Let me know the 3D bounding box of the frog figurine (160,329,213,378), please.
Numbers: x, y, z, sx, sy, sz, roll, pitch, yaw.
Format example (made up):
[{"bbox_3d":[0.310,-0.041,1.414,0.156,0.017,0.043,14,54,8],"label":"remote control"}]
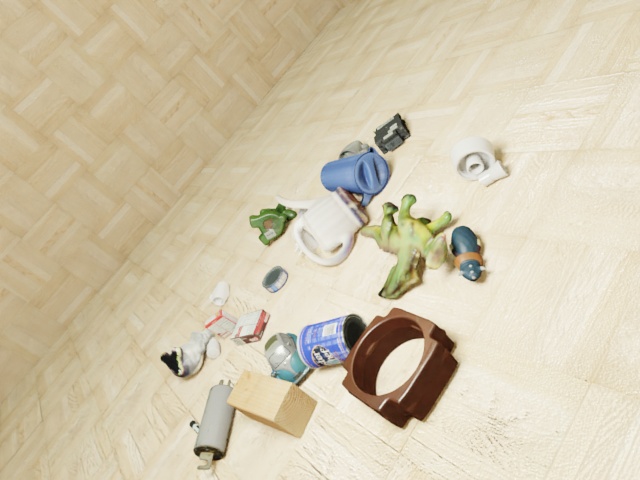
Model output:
[{"bbox_3d":[-0.399,0.358,1.628,0.161,0.124,0.135,-18,-29,-50],"label":"frog figurine"}]

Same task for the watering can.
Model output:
[{"bbox_3d":[0.005,-0.079,1.565,0.224,0.354,0.102,-37,-35,3],"label":"watering can"}]

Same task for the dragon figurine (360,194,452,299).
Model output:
[{"bbox_3d":[0.187,0.029,1.268,0.121,0.247,0.405,31,-26,-18],"label":"dragon figurine"}]
